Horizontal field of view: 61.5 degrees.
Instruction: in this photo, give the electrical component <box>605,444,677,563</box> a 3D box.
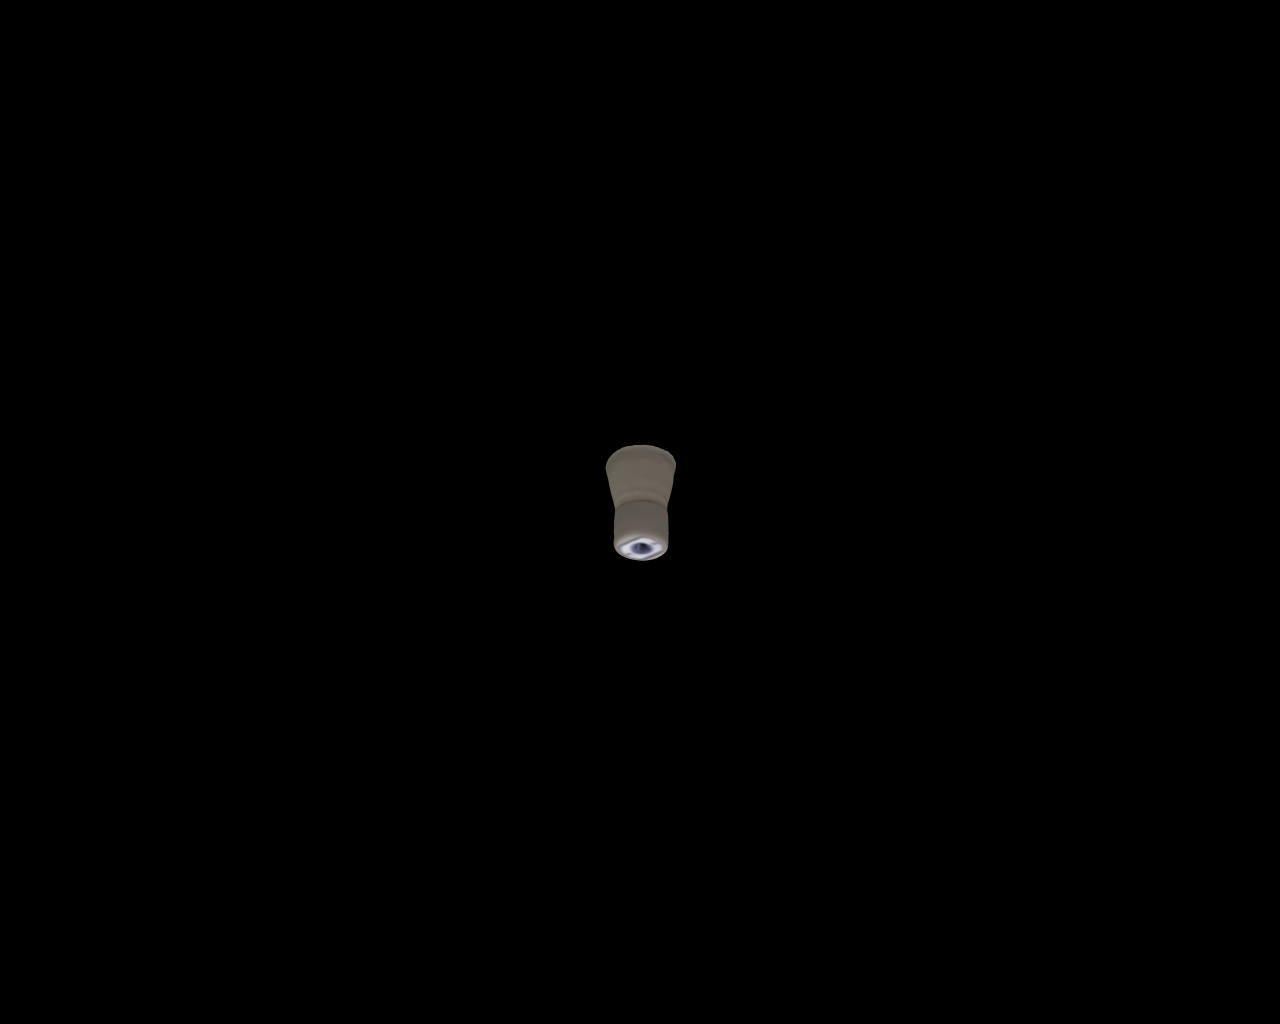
[{"bbox_3d":[0.001,-0.003,0.650,0.044,0.065,0.044,0,-33,0],"label":"electrical component"}]
